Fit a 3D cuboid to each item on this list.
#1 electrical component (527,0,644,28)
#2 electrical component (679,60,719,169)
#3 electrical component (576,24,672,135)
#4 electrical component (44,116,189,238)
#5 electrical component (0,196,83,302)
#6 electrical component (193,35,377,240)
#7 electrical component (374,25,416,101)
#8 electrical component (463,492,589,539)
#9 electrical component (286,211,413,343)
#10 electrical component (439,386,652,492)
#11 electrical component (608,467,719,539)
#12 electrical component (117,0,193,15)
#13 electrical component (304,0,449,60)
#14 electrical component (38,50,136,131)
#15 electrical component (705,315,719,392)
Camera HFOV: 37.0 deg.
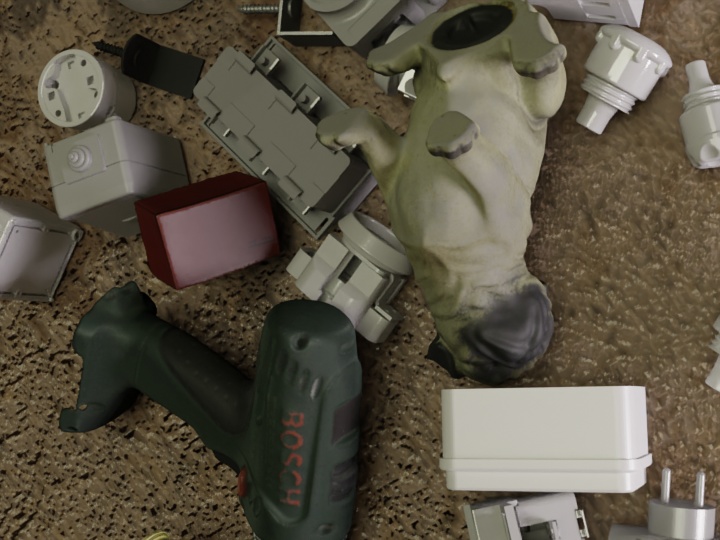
[{"bbox_3d":[0.142,-0.230,0.632,0.062,0.089,0.150,10,90,21],"label":"electrical component"},{"bbox_3d":[0.203,-0.092,0.628,0.035,0.035,0.061,-15,79,19],"label":"electrical component"},{"bbox_3d":[0.153,-0.112,0.645,0.048,0.048,0.062,34,105,19],"label":"electrical component"},{"bbox_3d":[-0.166,-0.061,0.732,0.062,0.096,0.061,-17,80,20],"label":"electrical component"},{"bbox_3d":[-0.257,-0.018,0.764,0.061,0.096,0.061,27,96,20],"label":"electrical component"},{"bbox_3d":[-0.048,-0.090,0.708,0.121,0.063,0.078,45,102,18],"label":"electrical component"},{"bbox_3d":[0.043,-0.126,0.686,0.055,0.048,0.066,28,96,12],"label":"electrical component"},{"bbox_3d":[0.098,0.154,0.633,0.064,0.081,0.042,-10,82,-3],"label":"electrical component"},{"bbox_3d":[0.000,0.000,0.687,0.078,0.058,0.057,40,103,19],"label":"electrical component"},{"bbox_3d":[0.109,0.098,0.628,0.113,0.078,0.057,-3,82,21],"label":"electrical component"},{"bbox_3d":[0.183,0.154,0.614,0.077,0.044,0.079,3,87,21],"label":"electrical component"},{"bbox_3d":[-0.156,-0.242,0.760,0.108,0.060,0.108,-2,85,20],"label":"electrical component"},{"bbox_3d":[-0.017,-0.240,0.708,0.105,0.060,0.186,-42,73,13],"label":"electrical component"},{"bbox_3d":[-0.195,-0.126,0.774,0.055,0.047,0.055,-2,86,21],"label":"electrical component"},{"bbox_3d":[0.219,0.042,0.609,0.043,0.043,0.062,33,99,20],"label":"electrical component"}]
